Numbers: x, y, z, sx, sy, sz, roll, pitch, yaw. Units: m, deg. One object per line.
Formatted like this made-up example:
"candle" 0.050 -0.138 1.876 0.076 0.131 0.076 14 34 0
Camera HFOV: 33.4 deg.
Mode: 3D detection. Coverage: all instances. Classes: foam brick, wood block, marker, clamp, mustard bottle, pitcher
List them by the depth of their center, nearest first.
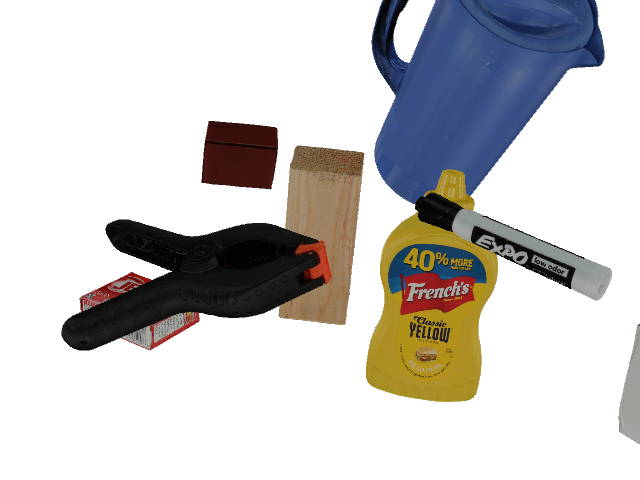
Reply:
"marker" 0.106 0.001 0.604 0.121 0.020 0.020 26 14 30
"clamp" -0.082 0.027 0.687 0.172 0.039 0.120 -2 43 20
"mustard bottle" 0.096 0.035 0.882 0.096 0.192 0.058 9 18 5
"pitcher" 0.125 -0.143 0.957 0.144 0.149 0.243 -7 -31 -24
"foam brick" -0.086 -0.092 1.147 0.078 0.051 0.053 5 30 -4
"wood block" 0.000 -0.007 1.369 0.090 0.206 0.090 6 25 2

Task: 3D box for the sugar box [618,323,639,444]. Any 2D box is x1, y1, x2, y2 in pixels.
"sugar box" 0.287 0.127 0.719 0.048 0.093 0.176 -15 29 -37

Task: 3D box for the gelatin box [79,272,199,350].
"gelatin box" -0.170 0.064 1.007 0.089 0.030 0.073 19 27 28
